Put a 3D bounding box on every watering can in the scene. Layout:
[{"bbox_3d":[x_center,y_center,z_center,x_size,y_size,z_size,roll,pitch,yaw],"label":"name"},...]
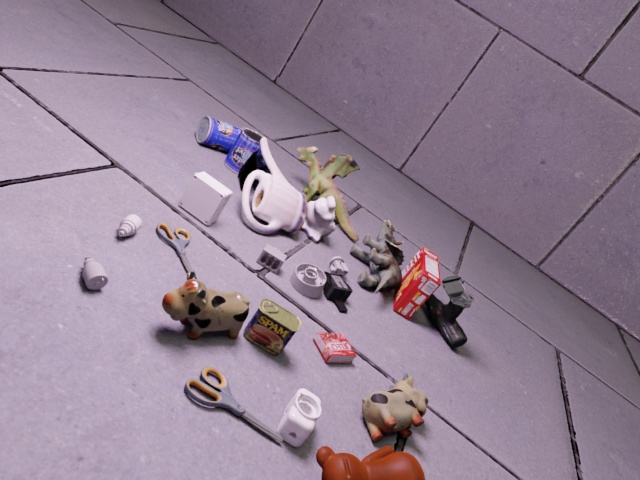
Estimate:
[{"bbox_3d":[-0.138,-0.158,1.645,0.222,0.102,0.356,29,51,-29],"label":"watering can"}]

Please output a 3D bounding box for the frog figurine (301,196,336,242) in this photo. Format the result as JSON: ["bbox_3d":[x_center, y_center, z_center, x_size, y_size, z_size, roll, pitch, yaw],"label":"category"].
[{"bbox_3d":[0.005,-0.086,1.718,0.122,0.157,0.140,11,31,-46],"label":"frog figurine"}]

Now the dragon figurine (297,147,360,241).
[{"bbox_3d":[0.052,-0.206,1.924,0.414,0.240,0.122,40,18,20],"label":"dragon figurine"}]
